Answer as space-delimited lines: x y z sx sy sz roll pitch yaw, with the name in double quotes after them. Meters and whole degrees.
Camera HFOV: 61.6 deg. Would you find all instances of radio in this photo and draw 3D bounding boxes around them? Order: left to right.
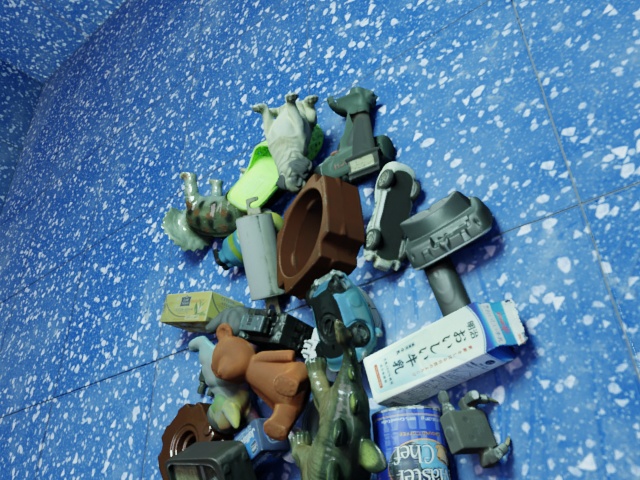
-0.153 0.444 0.864 0.131 0.073 0.229 -20 88 33 "radio"

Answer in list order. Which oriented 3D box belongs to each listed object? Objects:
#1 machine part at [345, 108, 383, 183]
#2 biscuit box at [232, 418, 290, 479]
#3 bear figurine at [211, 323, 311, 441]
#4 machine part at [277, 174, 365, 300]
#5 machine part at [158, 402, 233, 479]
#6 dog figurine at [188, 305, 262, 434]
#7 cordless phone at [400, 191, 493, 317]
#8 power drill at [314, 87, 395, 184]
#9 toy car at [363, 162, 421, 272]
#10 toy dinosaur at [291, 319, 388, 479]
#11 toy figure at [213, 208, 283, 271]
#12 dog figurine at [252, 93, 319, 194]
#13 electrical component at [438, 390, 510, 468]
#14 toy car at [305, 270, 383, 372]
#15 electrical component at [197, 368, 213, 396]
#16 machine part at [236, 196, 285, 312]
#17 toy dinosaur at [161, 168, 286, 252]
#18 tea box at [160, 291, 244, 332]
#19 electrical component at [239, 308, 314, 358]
0.080 -0.180 1.008 0.084 0.039 0.139 -24 60 37 "machine part"
-0.133 0.384 0.933 0.202 0.062 0.059 -51 41 28 "biscuit box"
-0.112 0.226 0.900 0.196 0.132 0.120 20 105 13 "bear figurine"
-0.002 -0.003 0.997 0.201 0.087 0.201 -49 32 42 "machine part"
-0.251 0.411 1.064 0.179 0.056 0.179 -23 53 35 "machine part"
-0.154 0.257 1.027 0.191 0.108 0.219 -44 49 12 "dog figurine"
0.217 0.031 0.835 0.146 0.088 0.184 -32 60 25 "cordless phone"
0.045 -0.204 1.114 0.232 0.086 0.207 -13 55 37 "power drill"
0.126 -0.042 0.945 0.056 0.073 0.201 -27 46 65 "toy car"
0.019 0.336 0.749 0.199 0.105 0.470 -115 27 -72 "toy dinosaur"
-0.151 0.006 1.181 0.180 0.082 0.089 -37 65 13 "toy figure"
-0.047 -0.190 1.104 0.121 0.172 0.190 -11 95 34 "dog figurine"
0.207 0.249 0.718 0.045 0.078 0.102 -55 30 41 "electrical component"
0.048 0.133 0.900 0.109 0.103 0.161 -36 62 40 "toy car"
-0.231 0.282 1.142 0.063 0.021 0.094 -3 66 43 "electrical component"
-0.119 0.034 1.087 0.079 0.079 0.243 -15 87 38 "machine part"
-0.229 -0.064 1.276 0.405 0.131 0.192 0 83 36 "toy dinosaur"
-0.261 0.161 1.184 0.170 0.098 0.068 -9 63 39 "tea box"
-0.079 0.169 0.979 0.115 0.134 0.058 -7 60 43 "electrical component"
